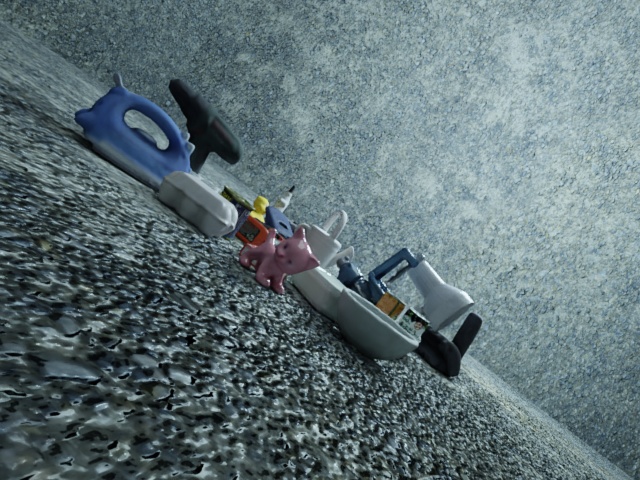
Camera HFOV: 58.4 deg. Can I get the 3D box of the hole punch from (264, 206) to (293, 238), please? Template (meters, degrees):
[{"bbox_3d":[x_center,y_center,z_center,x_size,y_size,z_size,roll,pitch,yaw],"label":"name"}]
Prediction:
[{"bbox_3d":[-0.114,-0.026,1.557,0.100,0.091,0.109,38,3,36],"label":"hole punch"}]

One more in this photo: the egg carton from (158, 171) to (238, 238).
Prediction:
[{"bbox_3d":[-0.223,-0.067,1.064,0.150,0.069,0.107,37,2,4],"label":"egg carton"}]

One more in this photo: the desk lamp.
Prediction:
[{"bbox_3d":[0.249,0.172,1.443,0.202,0.213,0.118,37,3,23],"label":"desk lamp"}]

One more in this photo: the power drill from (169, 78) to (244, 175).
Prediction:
[{"bbox_3d":[-0.296,-0.219,1.305,0.230,0.208,0.075,35,3,-33],"label":"power drill"}]

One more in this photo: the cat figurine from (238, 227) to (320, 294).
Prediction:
[{"bbox_3d":[-0.064,0.026,0.986,0.067,0.117,0.127,34,3,-46],"label":"cat figurine"}]

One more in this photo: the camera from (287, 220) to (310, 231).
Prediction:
[{"bbox_3d":[-0.049,0.010,1.683,0.136,0.101,0.144,38,3,36],"label":"camera"}]

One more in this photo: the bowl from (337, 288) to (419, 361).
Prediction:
[{"bbox_3d":[0.088,0.163,1.023,0.167,0.074,0.167,36,2,-1],"label":"bowl"}]

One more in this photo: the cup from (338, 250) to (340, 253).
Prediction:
[{"bbox_3d":[0.007,0.049,1.791,0.092,0.095,0.117,35,3,-27],"label":"cup"}]

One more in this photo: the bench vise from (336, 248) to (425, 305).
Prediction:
[{"bbox_3d":[0.137,0.089,1.380,0.207,0.219,0.122,37,2,6],"label":"bench vise"}]

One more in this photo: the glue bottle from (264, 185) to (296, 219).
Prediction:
[{"bbox_3d":[-0.131,-0.104,1.832,0.037,0.173,0.078,36,2,-8],"label":"glue bottle"}]

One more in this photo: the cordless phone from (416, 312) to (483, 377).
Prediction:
[{"bbox_3d":[0.356,0.263,1.559,0.094,0.185,0.147,35,3,-36],"label":"cordless phone"}]

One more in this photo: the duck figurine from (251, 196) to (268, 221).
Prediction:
[{"bbox_3d":[-0.199,-0.097,1.763,0.105,0.086,0.077,36,3,-16],"label":"duck figurine"}]

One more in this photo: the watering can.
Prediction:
[{"bbox_3d":[0.014,0.005,1.548,0.174,0.194,0.100,34,3,-42],"label":"watering can"}]

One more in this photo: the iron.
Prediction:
[{"bbox_3d":[-0.331,-0.193,1.104,0.259,0.141,0.118,35,3,-29],"label":"iron"}]
